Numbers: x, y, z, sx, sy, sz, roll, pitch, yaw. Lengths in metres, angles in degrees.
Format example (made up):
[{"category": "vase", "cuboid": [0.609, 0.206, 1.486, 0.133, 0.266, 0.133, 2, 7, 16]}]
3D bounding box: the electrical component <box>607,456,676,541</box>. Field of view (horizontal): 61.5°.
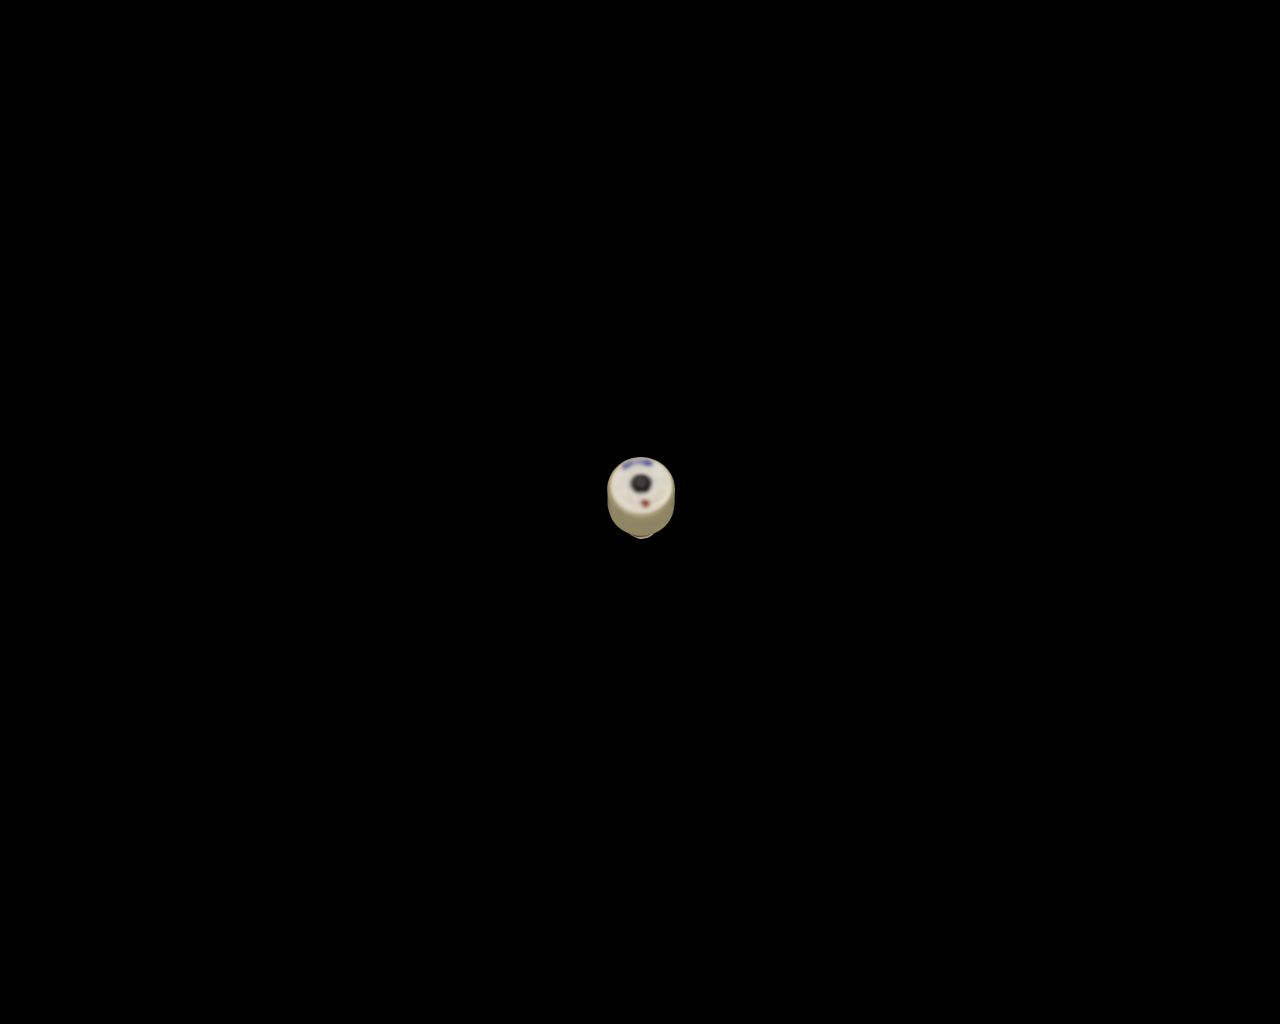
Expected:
[{"category": "electrical component", "cuboid": [0.001, -0.003, 0.650, 0.040, 0.040, 0.078, 0, -24, 0]}]
